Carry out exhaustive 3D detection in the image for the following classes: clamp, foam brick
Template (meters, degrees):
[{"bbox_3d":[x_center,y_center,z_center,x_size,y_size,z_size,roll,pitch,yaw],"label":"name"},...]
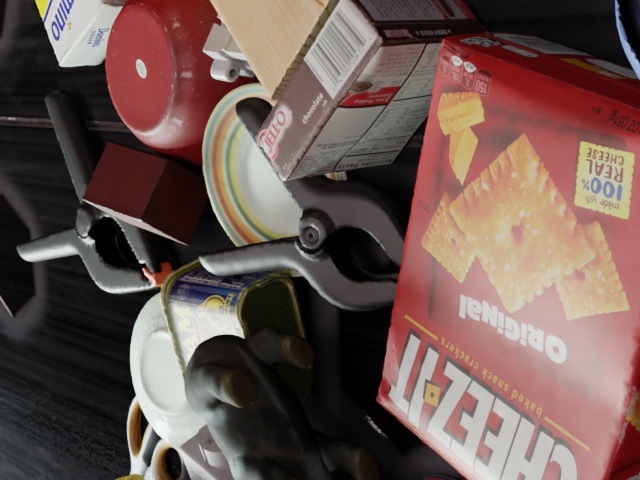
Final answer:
[{"bbox_3d":[-0.191,-0.009,0.903,0.210,0.036,0.165,42,123,33],"label":"clamp"},{"bbox_3d":[-0.004,0.001,0.659,0.172,0.039,0.120,36,123,25],"label":"clamp"},{"bbox_3d":[-0.129,-0.036,0.797,0.078,0.052,0.051,19,82,41],"label":"foam brick"}]

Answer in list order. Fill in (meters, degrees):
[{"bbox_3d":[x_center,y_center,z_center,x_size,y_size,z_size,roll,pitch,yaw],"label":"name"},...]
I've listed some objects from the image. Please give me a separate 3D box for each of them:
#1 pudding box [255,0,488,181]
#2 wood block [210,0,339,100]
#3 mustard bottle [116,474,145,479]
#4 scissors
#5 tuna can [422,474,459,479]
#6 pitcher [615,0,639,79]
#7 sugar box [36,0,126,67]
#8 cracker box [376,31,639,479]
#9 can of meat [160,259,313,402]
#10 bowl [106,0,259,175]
[{"bbox_3d":[0.028,-0.084,0.591,0.039,0.089,0.114,58,135,20],"label":"pudding box"},{"bbox_3d":[-0.025,-0.192,0.629,0.206,0.090,0.091,59,136,22],"label":"wood block"},{"bbox_3d":[-0.175,0.260,0.911,0.096,0.058,0.192,34,131,12],"label":"mustard bottle"},{"bbox_3d":[-0.148,0.223,0.923,0.096,0.016,0.202,34,123,40],"label":"scissors"},{"bbox_3d":[0.071,0.188,0.645,0.086,0.033,0.086,14,109,47],"label":"tuna can"},{"bbox_3d":[0.221,-0.048,0.341,0.243,0.144,0.149,64,148,13],"label":"pitcher"},{"bbox_3d":[-0.206,-0.240,0.864,0.094,0.048,0.176,-36,69,47],"label":"sugar box"},{"bbox_3d":[0.111,0.022,0.518,0.164,0.071,0.214,36,124,49],"label":"cracker box"},{"bbox_3d":[-0.056,0.068,0.740,0.084,0.057,0.102,6,115,45],"label":"can of meat"},{"bbox_3d":[-0.108,-0.124,0.768,0.162,0.055,0.162,14,109,47],"label":"bowl"}]
